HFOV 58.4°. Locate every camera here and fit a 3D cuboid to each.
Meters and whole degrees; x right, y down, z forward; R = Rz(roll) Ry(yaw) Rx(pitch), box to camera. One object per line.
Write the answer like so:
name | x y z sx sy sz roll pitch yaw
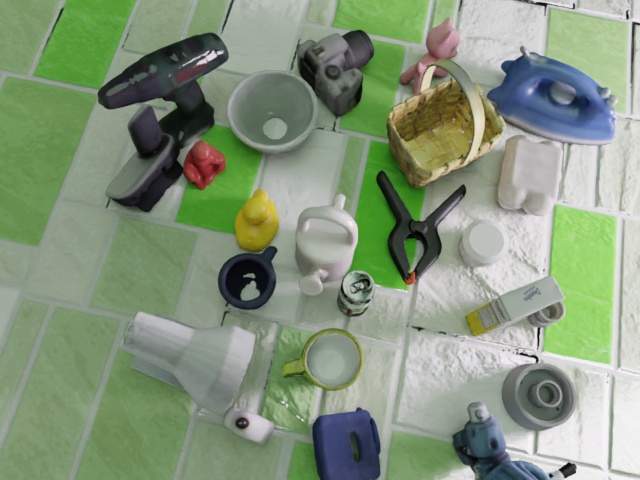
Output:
camera | 0.044 -0.336 1.084 0.137 0.101 0.143 -34 75 -13

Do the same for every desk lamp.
desk lamp | -0.194 0.170 0.837 0.203 0.213 0.118 19 71 5

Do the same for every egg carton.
egg carton | 0.379 -0.117 1.038 0.107 0.069 0.150 13 71 2

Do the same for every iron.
iron | 0.452 -0.268 1.056 0.258 0.141 0.119 25 72 6

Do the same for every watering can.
watering can | 0.011 0.004 0.914 0.101 0.194 0.173 -4 71 -3

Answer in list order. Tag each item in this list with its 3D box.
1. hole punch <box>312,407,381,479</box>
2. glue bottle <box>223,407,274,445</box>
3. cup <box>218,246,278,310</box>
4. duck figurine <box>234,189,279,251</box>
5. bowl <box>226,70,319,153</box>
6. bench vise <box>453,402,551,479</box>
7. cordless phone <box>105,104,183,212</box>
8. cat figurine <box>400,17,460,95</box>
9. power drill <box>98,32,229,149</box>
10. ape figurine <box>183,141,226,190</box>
hole punch | 0.042 0.311 0.863 0.101 0.091 0.108 -9 71 -5
glue bottle | -0.108 0.266 0.828 0.078 0.173 0.037 21 71 5
cup | -0.108 0.066 0.940 0.091 0.095 0.118 34 73 9
duck figurine | -0.110 -0.037 0.980 0.077 0.086 0.104 13 71 2
bowl | -0.086 -0.223 1.052 0.167 0.075 0.167 1 71 -2
bench vise | 0.254 0.337 0.794 0.121 0.220 0.207 -35 75 -13
cordless phone | -0.308 -0.140 0.955 0.094 0.185 0.148 28 72 8
cat figurine | 0.217 -0.355 1.089 0.067 0.118 0.128 41 74 11
power drill | -0.253 -0.249 0.983 0.230 0.208 0.075 -41 77 -15
ape figurine | -0.206 -0.142 1.010 0.078 0.092 0.076 -8 71 -5
